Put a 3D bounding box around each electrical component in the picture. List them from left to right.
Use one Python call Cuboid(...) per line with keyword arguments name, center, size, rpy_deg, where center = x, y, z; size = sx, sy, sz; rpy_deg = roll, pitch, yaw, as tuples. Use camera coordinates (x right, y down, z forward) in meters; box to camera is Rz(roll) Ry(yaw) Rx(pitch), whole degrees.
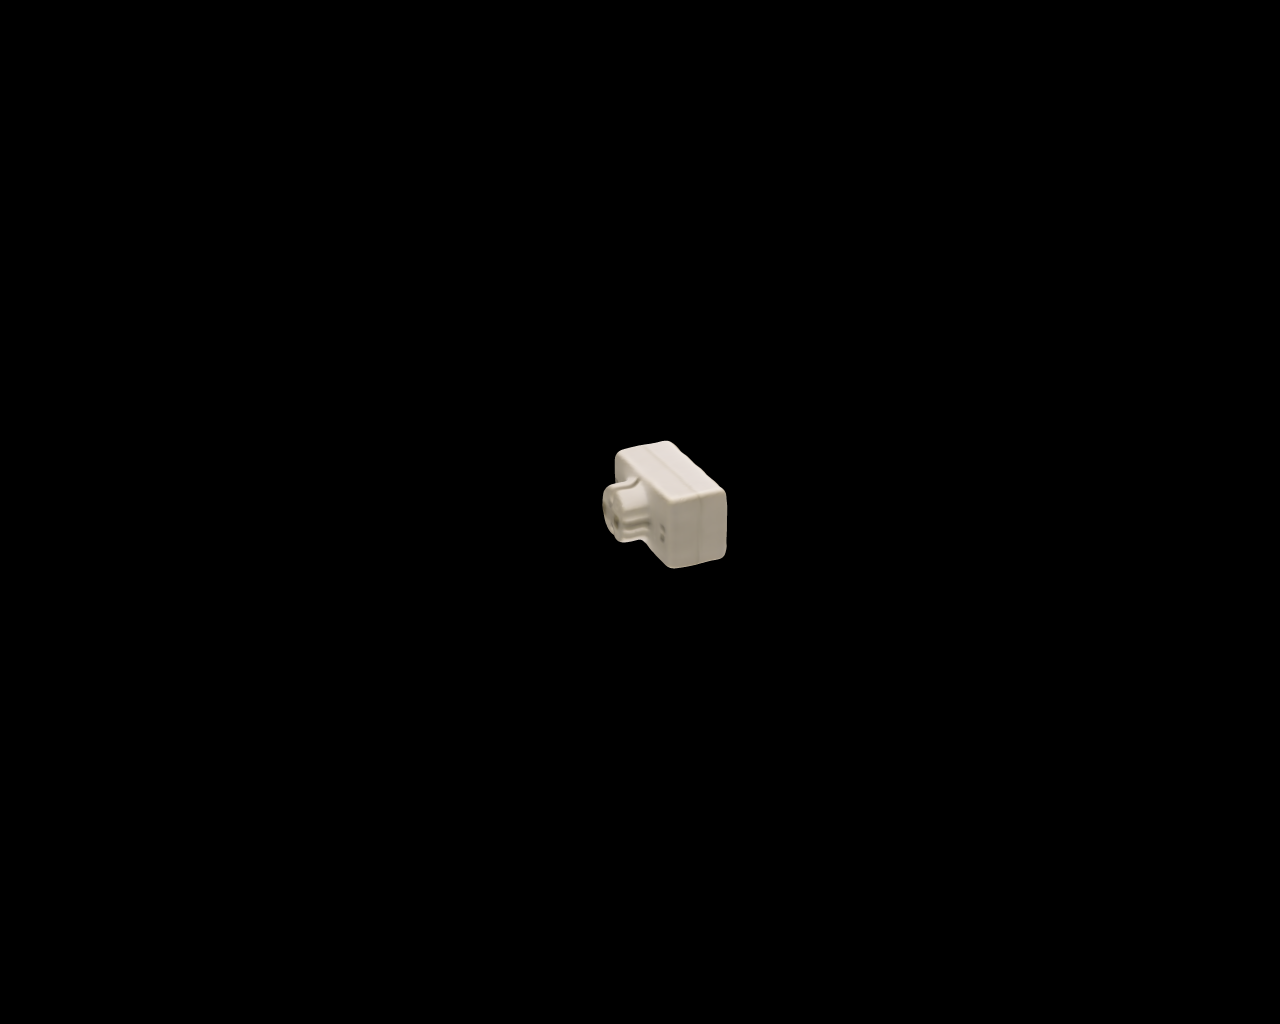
Cuboid(name="electrical component", center=(0.001, -0.003, 0.650), size=(0.076, 0.047, 0.083), rpy_deg=(-11, 29, -21))
